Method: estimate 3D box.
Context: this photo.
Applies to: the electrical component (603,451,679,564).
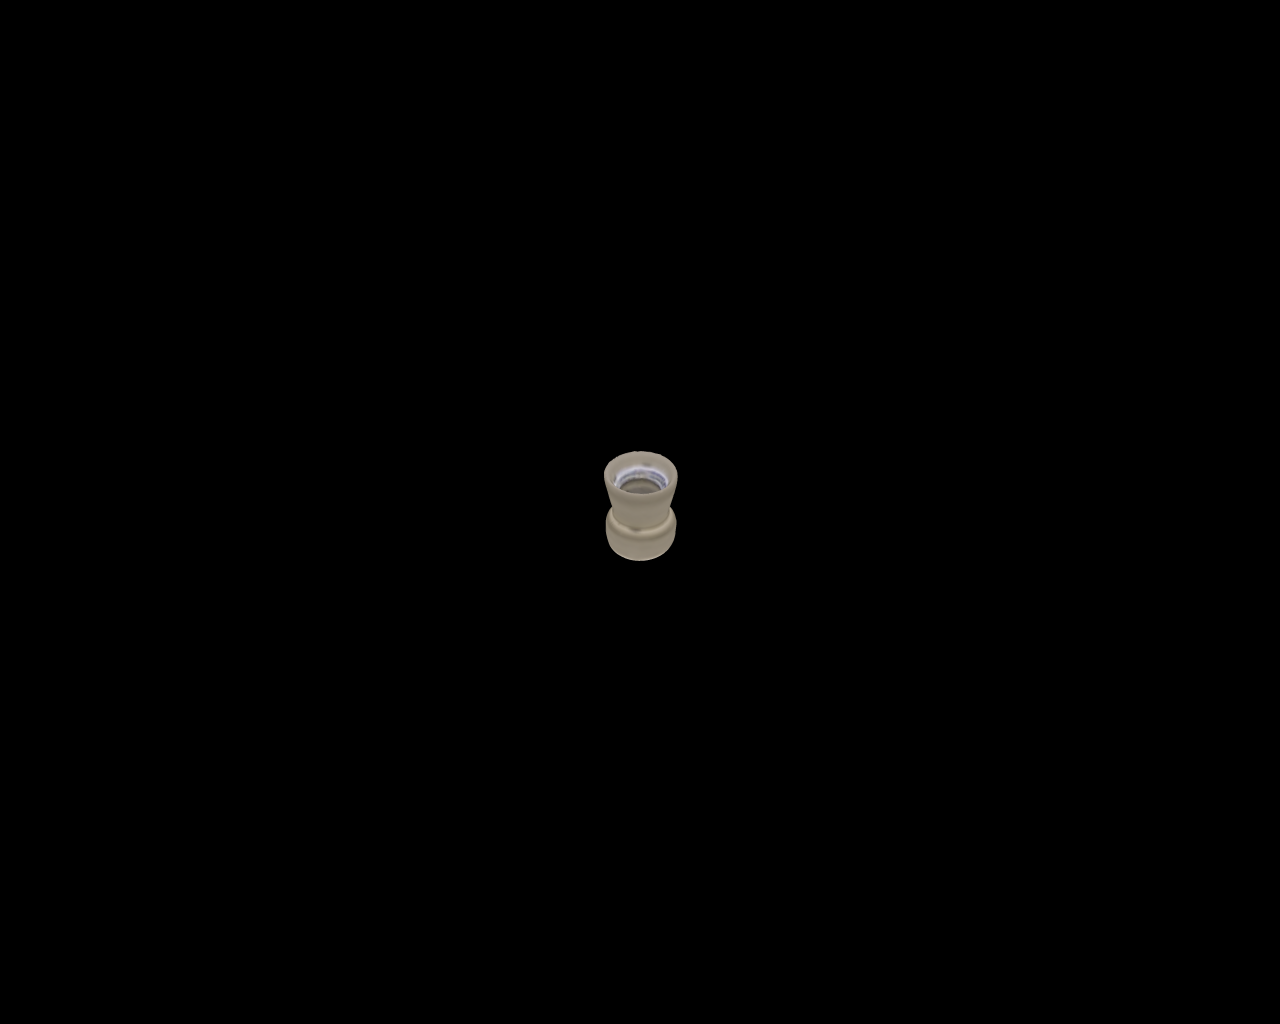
[{"bbox_3d":[0.001,-0.003,0.650,0.045,0.055,0.045,0,39,0],"label":"electrical component"}]
